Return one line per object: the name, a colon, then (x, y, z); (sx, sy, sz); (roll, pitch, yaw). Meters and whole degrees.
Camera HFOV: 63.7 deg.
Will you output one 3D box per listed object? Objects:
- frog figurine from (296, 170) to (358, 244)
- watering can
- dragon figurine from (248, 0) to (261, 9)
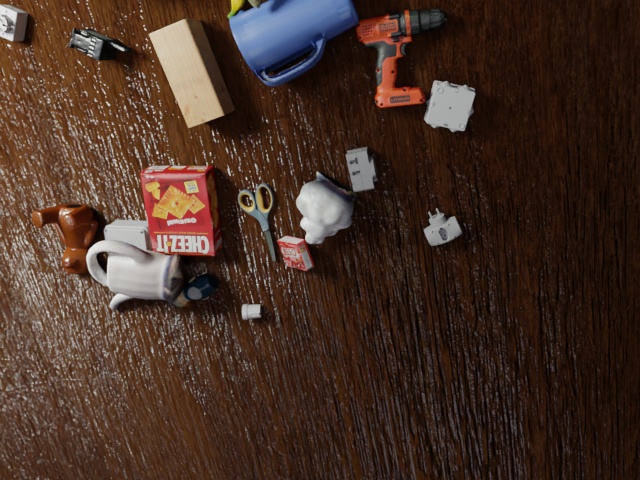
frog figurine: (0.004, -0.059, 1.178); (0.136, 0.124, 0.158); (25, 102, -23)
watering can: (-0.446, 0.102, 1.271); (0.224, 0.106, 0.340); (10, 147, -5)
dragon figurine: (-0.092, -0.632, 0.917); (0.122, 0.247, 0.403); (13, 114, 8)
